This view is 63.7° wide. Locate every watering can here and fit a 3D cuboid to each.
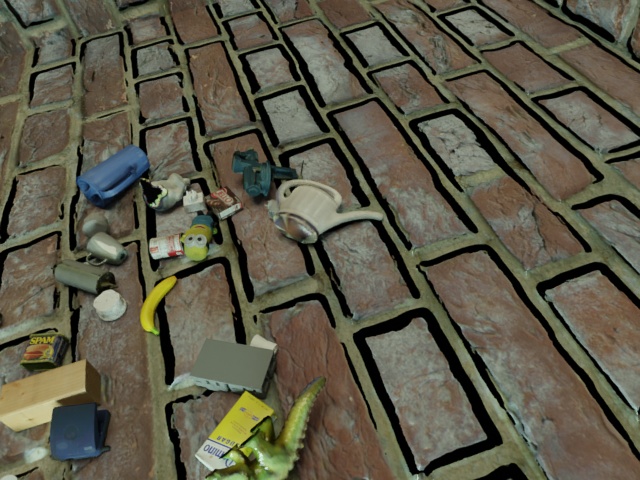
[{"bbox_3d":[0.005,-0.081,1.601,0.349,0.101,0.229,23,55,17],"label":"watering can"}]

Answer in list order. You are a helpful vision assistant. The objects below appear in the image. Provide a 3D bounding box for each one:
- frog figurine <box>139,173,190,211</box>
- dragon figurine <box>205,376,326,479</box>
[{"bbox_3d":[-0.528,-0.168,1.782,0.137,0.121,0.161,4,12,24],"label":"frog figurine"},{"bbox_3d":[-0.079,0.502,1.072,0.415,0.120,0.244,-35,78,-21],"label":"dragon figurine"}]
